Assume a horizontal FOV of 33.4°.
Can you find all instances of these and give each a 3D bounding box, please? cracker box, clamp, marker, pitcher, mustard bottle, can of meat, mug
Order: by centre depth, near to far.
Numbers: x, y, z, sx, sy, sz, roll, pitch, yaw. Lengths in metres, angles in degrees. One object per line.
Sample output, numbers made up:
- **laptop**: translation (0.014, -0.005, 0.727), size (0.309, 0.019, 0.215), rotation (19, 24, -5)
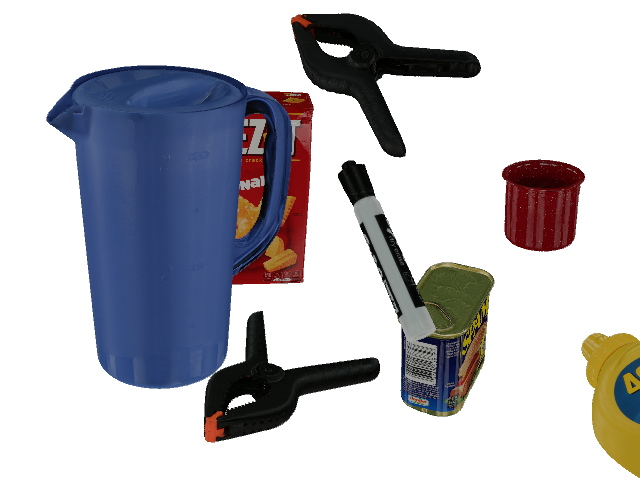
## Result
- **mustard bottle**: translation (0.213, 0.107, 0.608), size (0.096, 0.058, 0.192), rotation (-17, 31, -17)
- **marker**: translation (0.039, 0.004, 0.658), size (0.020, 0.121, 0.020), rotation (-20, -18, -7)
- **pitcher**: translation (-0.116, -0.011, 0.848), size (0.149, 0.243, 0.144), rotation (11, 25, 19)
- **can of meat**: translation (0.101, 0.080, 0.867), size (0.057, 0.084, 0.102), rotation (12, 33, 21)
- **clamp**: translation (0.051, -0.156, 0.934), size (0.120, 0.172, 0.039), rotation (-37, -25, -21)
- **clamp**: translation (-0.043, 0.147, 1.098), size (0.165, 0.036, 0.209), rotation (15, 29, 20)
- **cracker box**: translation (-0.096, -0.056, 1.198), size (0.164, 0.214, 0.072), rotation (0, 23, -9)
- **mug**: translation (0.264, -0.043, 1.242), size (0.093, 0.081, 0.117), rotation (21, 34, 39)
